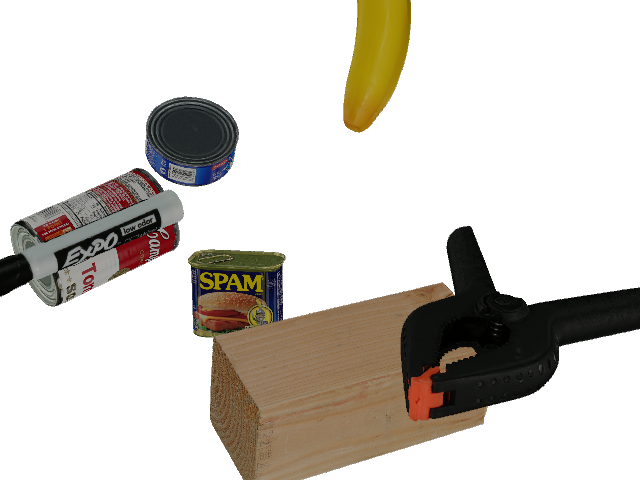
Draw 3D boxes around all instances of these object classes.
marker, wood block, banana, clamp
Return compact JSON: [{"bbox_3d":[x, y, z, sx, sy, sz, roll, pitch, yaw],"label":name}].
[{"bbox_3d":[-0.128,0.002,0.570,0.120,0.020,0.020,-25,14,-32],"label":"marker"},{"bbox_3d":[0.025,0.112,0.840,0.205,0.090,0.091,-12,37,-25],"label":"wood block"},{"bbox_3d":[0.029,-0.173,0.742,0.070,0.198,0.037,-17,-14,10],"label":"banana"},{"bbox_3d":[0.105,0.048,0.665,0.165,0.036,0.209,21,32,37],"label":"clamp"}]

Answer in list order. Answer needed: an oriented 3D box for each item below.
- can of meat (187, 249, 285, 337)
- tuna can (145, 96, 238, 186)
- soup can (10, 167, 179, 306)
[{"bbox_3d":[-0.089,0.058,1.148,0.102,0.084,0.057,2,16,8],"label":"can of meat"},{"bbox_3d":[-0.121,-0.092,0.998,0.086,0.086,0.034,0,-37,-13],"label":"tuna can"},{"bbox_3d":[-0.163,-0.003,0.775,0.102,0.068,0.069,-28,15,-30],"label":"soup can"}]
